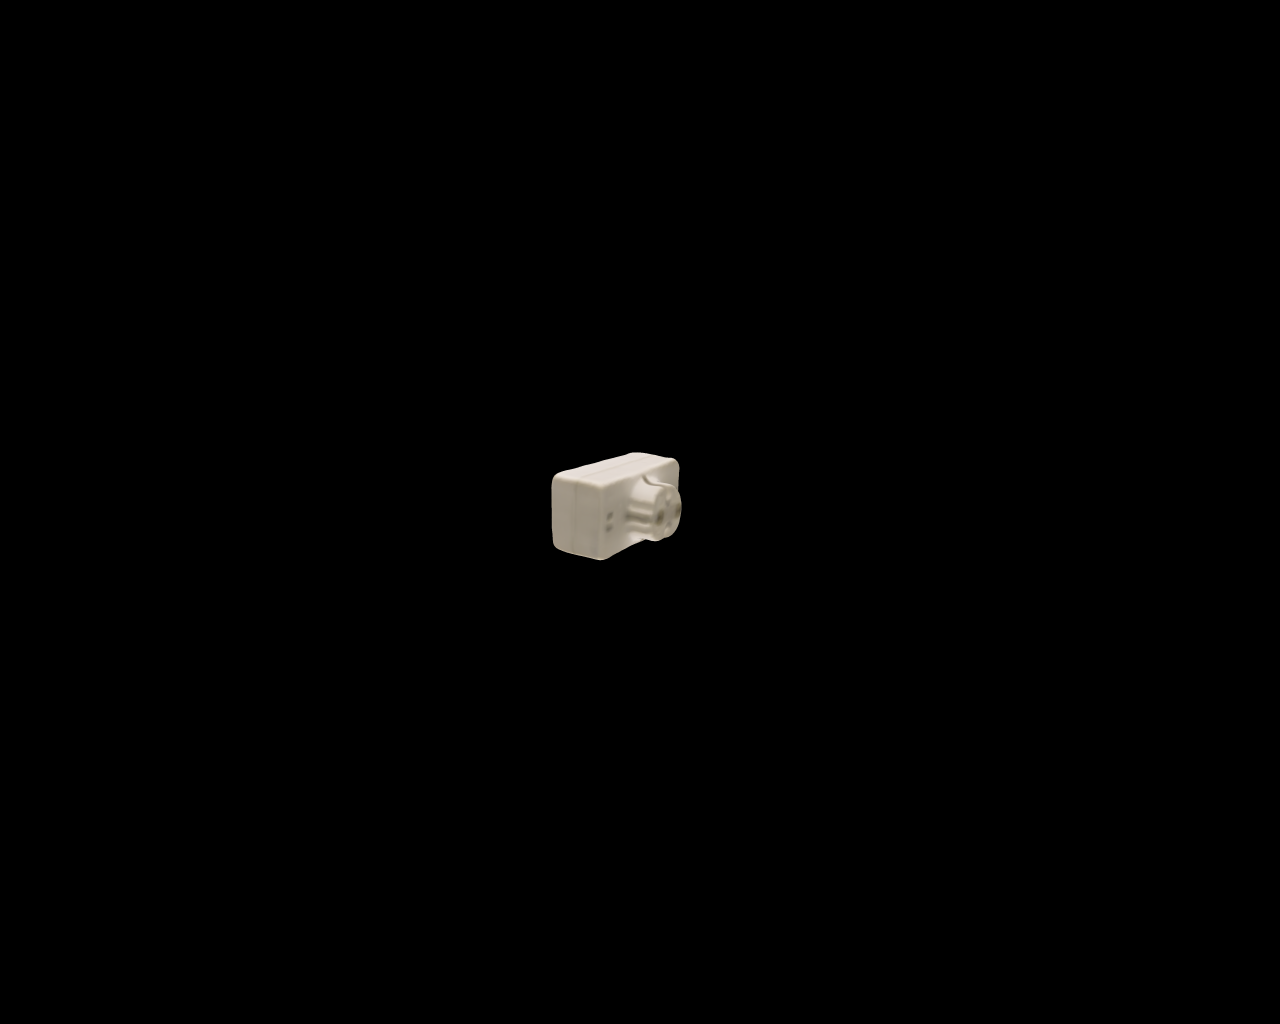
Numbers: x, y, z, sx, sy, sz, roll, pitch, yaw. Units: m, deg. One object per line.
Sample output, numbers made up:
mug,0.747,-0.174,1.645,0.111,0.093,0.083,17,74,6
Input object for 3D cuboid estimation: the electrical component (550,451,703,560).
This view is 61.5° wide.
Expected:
electrical component,0.001,-0.003,0.650,0.076,0.047,0.083,11,19,34
